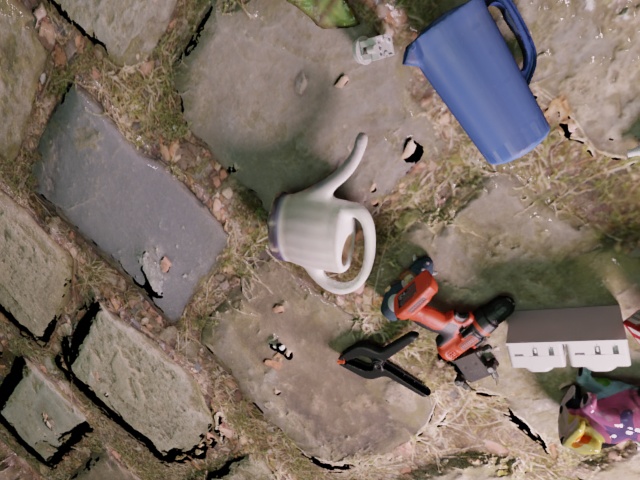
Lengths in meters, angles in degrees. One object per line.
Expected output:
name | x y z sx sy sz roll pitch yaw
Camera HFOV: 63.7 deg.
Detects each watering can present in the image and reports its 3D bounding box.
watering can | 0.003 -0.051 1.010 0.225 0.106 0.341 10 117 21

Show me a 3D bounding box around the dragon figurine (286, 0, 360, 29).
dragon figurine | 0.032 -0.465 0.835 0.412 0.125 0.237 18 137 18
